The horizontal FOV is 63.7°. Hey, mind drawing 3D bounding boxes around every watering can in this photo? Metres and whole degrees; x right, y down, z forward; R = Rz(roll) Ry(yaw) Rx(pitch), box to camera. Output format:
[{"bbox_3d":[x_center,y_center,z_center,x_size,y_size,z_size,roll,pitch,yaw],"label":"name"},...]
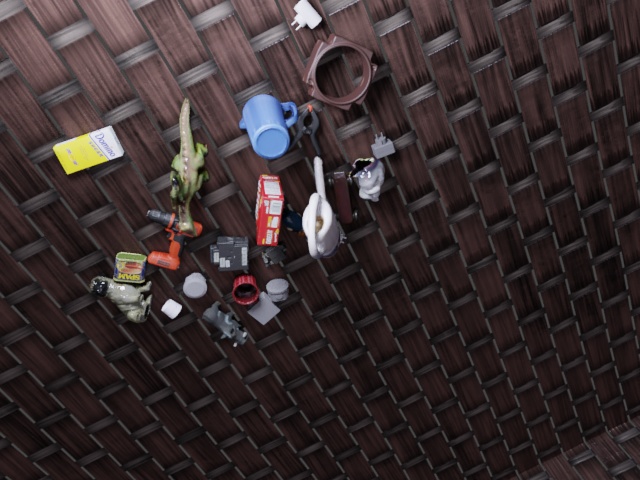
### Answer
[{"bbox_3d":[0.005,-0.087,1.719,0.104,0.355,0.220,-2,151,13],"label":"watering can"}]

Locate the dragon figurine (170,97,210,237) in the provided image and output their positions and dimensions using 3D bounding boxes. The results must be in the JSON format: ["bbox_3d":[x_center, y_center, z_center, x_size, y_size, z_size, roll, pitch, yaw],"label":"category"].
[{"bbox_3d":[-0.409,-0.203,1.558,0.122,0.247,0.402,-3,117,-5],"label":"dragon figurine"}]

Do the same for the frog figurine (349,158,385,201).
[{"bbox_3d":[0.177,-0.193,1.741,0.122,0.140,0.157,-26,121,14],"label":"frog figurine"}]
